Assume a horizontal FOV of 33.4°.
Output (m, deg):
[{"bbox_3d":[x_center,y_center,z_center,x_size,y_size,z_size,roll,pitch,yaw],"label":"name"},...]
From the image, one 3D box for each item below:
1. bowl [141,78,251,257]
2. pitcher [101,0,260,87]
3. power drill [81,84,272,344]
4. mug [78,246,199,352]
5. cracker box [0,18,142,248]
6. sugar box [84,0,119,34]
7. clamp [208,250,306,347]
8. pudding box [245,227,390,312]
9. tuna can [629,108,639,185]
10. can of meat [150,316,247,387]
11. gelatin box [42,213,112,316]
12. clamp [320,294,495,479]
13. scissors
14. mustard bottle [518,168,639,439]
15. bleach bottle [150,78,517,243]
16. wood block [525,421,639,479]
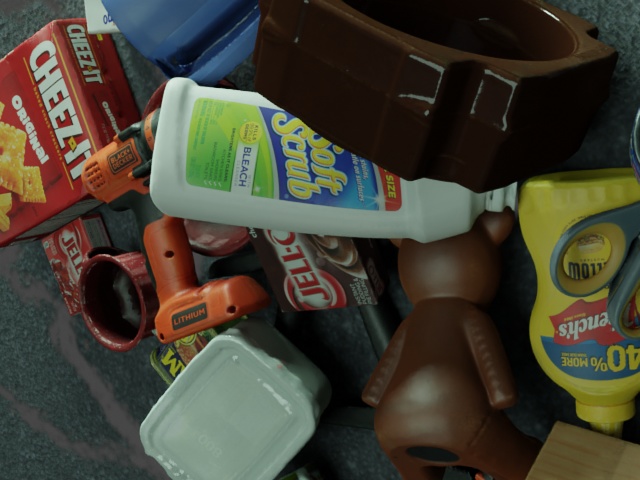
[{"bbox_3d":[-0.086,-0.069,0.933,0.162,0.055,0.162,11,108,36],"label":"bowl"},{"bbox_3d":[-0.045,-0.229,0.799,0.243,0.144,0.149,-33,94,30],"label":"pitcher"},{"bbox_3d":[-0.108,-0.019,0.892,0.185,0.057,0.187,-24,84,39],"label":"power drill"},{"bbox_3d":[-0.177,0.044,1.018,0.117,0.081,0.093,37,122,26],"label":"mug"},{"bbox_3d":[-0.275,-0.102,1.066,0.214,0.071,0.164,-24,86,39],"label":"cracker box"},{"bbox_3d":[-0.176,-0.277,0.960,0.094,0.048,0.176,6,109,38],"label":"sugar box"},{"bbox_3d":[-0.032,0.018,0.924,0.120,0.039,0.172,42,117,20],"label":"clamp"},{"bbox_3d":[-0.005,0.001,0.838,0.090,0.039,0.113,-8,116,30],"label":"pudding box"},{"bbox_3d":[0.232,-0.059,0.645,0.086,0.033,0.086,-2,80,14],"label":"tuna can"},{"bbox_3d":[-0.097,0.109,0.988,0.102,0.057,0.084,48,123,18],"label":"can of meat"},{"bbox_3d":[-0.243,0.025,1.099,0.073,0.030,0.089,-24,86,39],"label":"gelatin box"},{"bbox_3d":[0.070,0.124,0.871,0.210,0.036,0.165,31,119,33],"label":"clamp"},{"bbox_3d":[0.209,-0.035,0.680,0.096,0.016,0.202,12,100,-4],"label":"scissors"},{"bbox_3d":[0.192,0.049,0.737,0.096,0.058,0.191,-3,101,18],"label":"mustard bottle"},{"bbox_3d":[0.012,-0.054,0.750,0.251,0.068,0.102,5,79,11],"label":"bleach bottle"},{"bbox_3d":[0.239,0.204,0.698,0.206,0.090,0.090,14,140,33],"label":"wood block"}]
